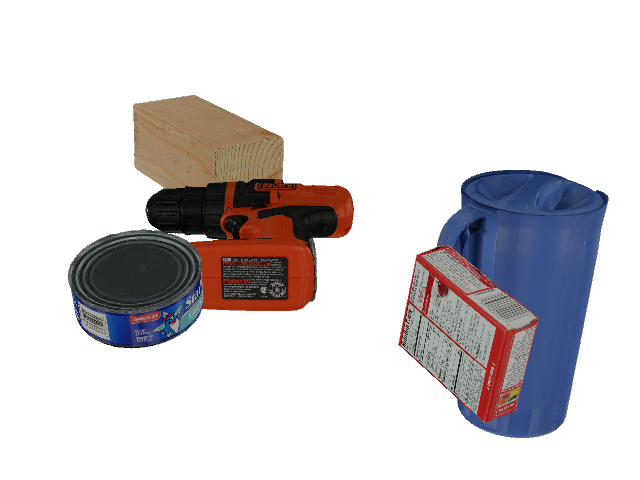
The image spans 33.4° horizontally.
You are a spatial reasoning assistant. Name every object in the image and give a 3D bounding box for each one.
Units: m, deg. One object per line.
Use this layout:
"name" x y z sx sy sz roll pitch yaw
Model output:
"power drill" -0.067 -0.004 0.878 0.184 0.057 0.187 -1 21 4
"pitcher" 0.184 0.063 1.015 0.149 0.243 0.145 5 21 9
"tuna can" -0.119 0.031 0.696 0.086 0.034 0.086 0 36 0
"wood block" -0.138 -0.102 1.277 0.090 0.090 0.206 -13 27 -33
"gelatin box" 0.090 0.056 0.660 0.030 0.073 0.089 -16 39 -30
